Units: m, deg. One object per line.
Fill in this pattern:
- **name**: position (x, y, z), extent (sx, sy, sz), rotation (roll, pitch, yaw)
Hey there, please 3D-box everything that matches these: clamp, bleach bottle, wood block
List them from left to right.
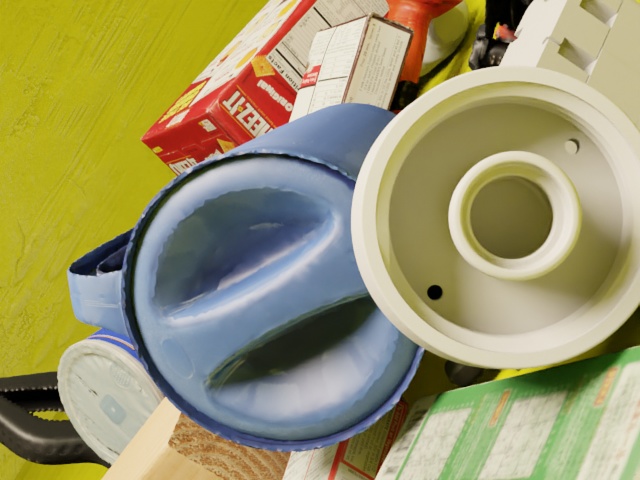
- **clamp**: position (-0.162, 0.144, 0.795), extent (0.164, 0.210, 0.036), rotation (-94, 14, -62)
- **wood block**: position (-0.083, 0.165, 0.632), extent (0.206, 0.090, 0.090), rotation (-52, 13, 35)
- **bleach bottle**: position (0.081, -0.192, 0.954), extent (0.102, 0.068, 0.251), rotation (-55, 14, 0)
- **clamp**: position (0.100, -0.094, 0.597), extent (0.120, 0.039, 0.171), rotation (-70, -12, 16)

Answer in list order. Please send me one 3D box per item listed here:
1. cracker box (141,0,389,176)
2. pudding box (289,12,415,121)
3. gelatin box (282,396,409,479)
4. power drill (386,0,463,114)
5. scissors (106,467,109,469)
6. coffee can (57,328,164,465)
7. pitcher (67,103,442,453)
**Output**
- **cracker box**: position (-0.034, -0.145, 0.885), extent (0.213, 0.072, 0.164), rotation (-51, 18, -19)
- **pudding box**: position (0.014, -0.091, 0.721), extent (0.090, 0.039, 0.113), rotation (9, 82, 67)
- **gelatin box**: position (0.005, 0.121, 0.516), extent (0.073, 0.030, 0.089), rotation (-49, 14, 46)
- **power drill**: position (0.064, -0.117, 0.752), extent (0.185, 0.057, 0.187), rotation (-1, 69, 70)
- **scissors**: position (-0.093, 0.145, 0.880), extent (0.201, 0.096, 0.016), rotation (-28, -49, -51)
- **coffee can**: position (-0.102, 0.087, 0.767), extent (0.140, 0.103, 0.103), rotation (-36, -9, -47)
- **pitcher**: position (-0.010, -0.002, 0.554), extent (0.145, 0.149, 0.242), rotation (-49, 2, 18)
